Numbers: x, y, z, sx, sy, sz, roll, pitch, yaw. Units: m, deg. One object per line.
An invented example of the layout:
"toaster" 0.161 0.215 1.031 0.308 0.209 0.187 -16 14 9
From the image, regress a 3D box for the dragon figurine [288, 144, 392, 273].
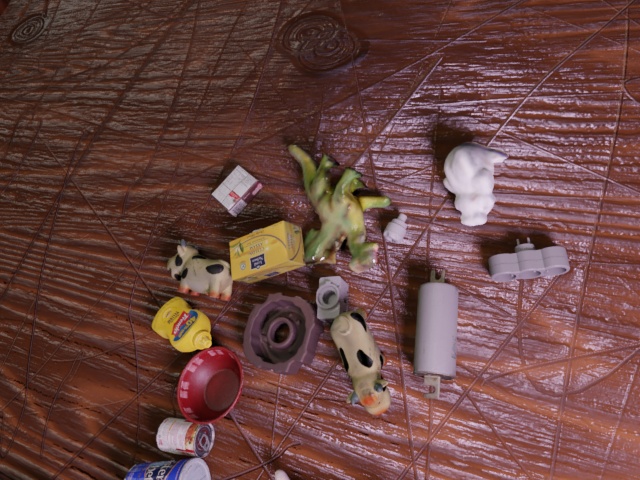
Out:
"dragon figurine" 0.004 -0.059 1.174 0.415 0.121 0.243 33 90 42

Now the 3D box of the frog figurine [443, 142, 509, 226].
"frog figurine" 0.302 -0.113 1.050 0.138 0.122 0.160 14 79 64

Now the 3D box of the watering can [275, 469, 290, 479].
"watering can" 0.059 0.511 0.845 0.224 0.102 0.354 -32 57 6
